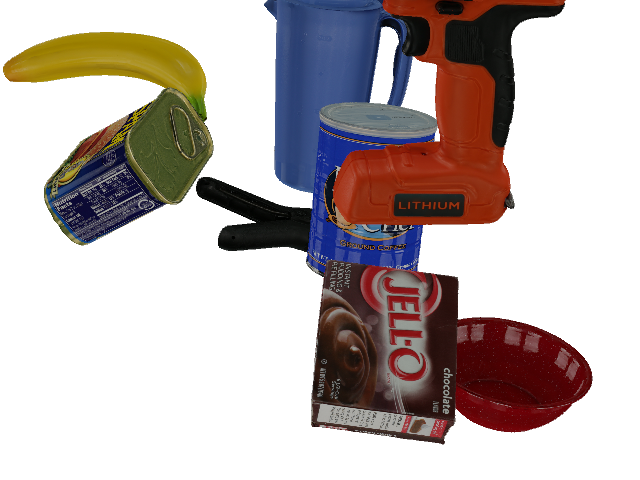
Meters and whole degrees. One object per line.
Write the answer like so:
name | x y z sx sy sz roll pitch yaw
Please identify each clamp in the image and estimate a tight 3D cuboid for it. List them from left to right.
clamp | -0.028 -0.010 1.133 0.209 0.036 0.164 14 20 -13

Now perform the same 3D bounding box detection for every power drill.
power drill | 0.052 -0.098 0.598 0.184 0.188 0.057 1 36 -6

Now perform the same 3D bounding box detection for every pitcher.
pitcher | 0.014 -0.185 1.317 0.144 0.243 0.149 -9 28 -28

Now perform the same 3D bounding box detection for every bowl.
bowl | 0.178 0.138 1.039 0.162 0.055 0.162 5 26 -3

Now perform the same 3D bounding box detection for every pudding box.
pudding box | 0.042 0.070 0.692 0.090 0.113 0.039 7 -36 0

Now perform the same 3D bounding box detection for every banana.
banana | -0.175 -0.150 0.912 0.198 0.069 0.037 13 -40 18

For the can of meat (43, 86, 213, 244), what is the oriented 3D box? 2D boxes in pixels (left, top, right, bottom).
can of meat | -0.132 -0.050 0.731 0.084 0.057 0.102 -25 23 26

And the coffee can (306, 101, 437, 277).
coffee can | 0.044 -0.042 0.943 0.103 0.140 0.103 5 19 -2
